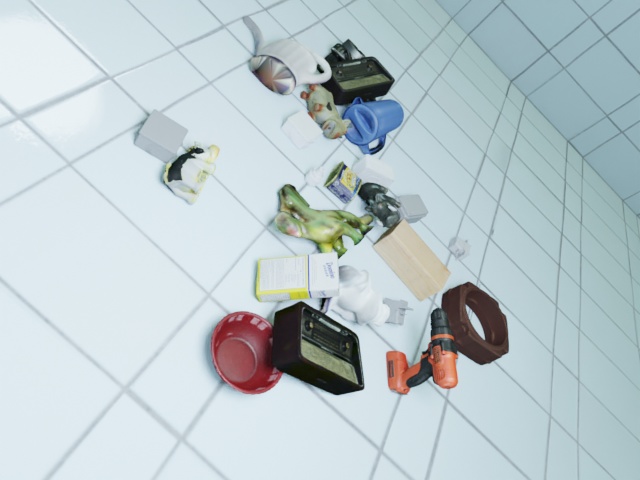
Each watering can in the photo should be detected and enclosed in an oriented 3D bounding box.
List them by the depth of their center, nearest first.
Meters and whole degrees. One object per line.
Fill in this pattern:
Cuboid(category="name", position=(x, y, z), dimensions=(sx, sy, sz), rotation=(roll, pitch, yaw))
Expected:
Cuboid(category="watering can", position=(-0.134, -0.556, 1.558), dimensions=(0.349, 0.101, 0.229), rotation=(31, 49, 7))

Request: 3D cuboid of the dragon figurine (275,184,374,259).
Cuboid(category="dragon figurine", position=(0.004, -0.066, 1.317), dimensions=(0.120, 0.243, 0.416), rotation=(-48, -1, 25))

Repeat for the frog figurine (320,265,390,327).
Cuboid(category="frog figurine", position=(0.088, 0.131, 1.199), dimensions=(0.159, 0.135, 0.125), rotation=(12, 21, -12))
